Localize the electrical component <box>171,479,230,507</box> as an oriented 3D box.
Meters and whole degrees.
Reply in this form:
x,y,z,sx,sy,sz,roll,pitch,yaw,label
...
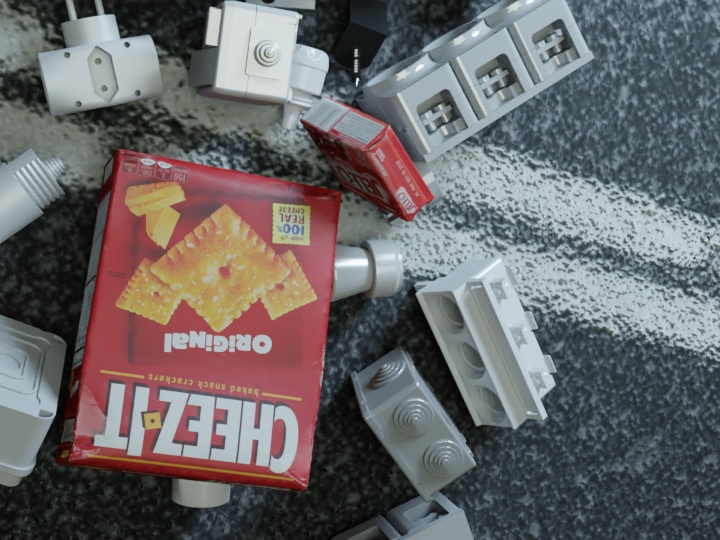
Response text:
x,y,z,sx,sy,sz,roll,pitch,yaw,label
-0.133,0.131,0.792,0.079,0.043,0.077,2,97,-18,electrical component

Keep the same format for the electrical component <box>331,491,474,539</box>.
x,y,z,sx,sy,sz,roll,pitch,yaw,label
0.017,0.248,0.846,0.150,0.062,0.089,-22,104,-14,electrical component

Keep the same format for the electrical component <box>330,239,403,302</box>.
x,y,z,sx,sy,sz,roll,pitch,yaw,label
0.000,0.000,0.815,0.055,0.045,0.045,-5,99,-18,electrical component

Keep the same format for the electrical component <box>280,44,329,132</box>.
x,y,z,sx,sy,sz,roll,pitch,yaw,label
-0.045,-0.132,0.788,0.035,0.035,0.061,13,96,-19,electrical component

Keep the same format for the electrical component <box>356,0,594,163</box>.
x,y,z,sx,sy,sz,roll,pitch,yaw,label
0.081,-0.145,0.797,0.150,0.089,0.061,-33,106,-11,electrical component

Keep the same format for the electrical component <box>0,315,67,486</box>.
x,y,z,sx,sy,sz,roll,pitch,yaw,label
-0.244,0.082,0.710,0.078,0.113,0.057,23,109,-19,electrical component

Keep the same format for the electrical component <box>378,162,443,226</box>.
x,y,z,sx,sy,sz,roll,pitch,yaw,label
0.034,-0.060,0.821,0.046,0.040,0.040,-34,106,-4,electrical component

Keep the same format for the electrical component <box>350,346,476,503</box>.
x,y,z,sx,sy,sz,roll,pitch,yaw,label
0.040,0.113,0.816,0.048,0.099,0.099,-34,106,3,electrical component

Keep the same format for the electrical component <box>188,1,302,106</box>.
x,y,z,sx,sy,sz,roll,pitch,yaw,label
-0.081,-0.148,0.742,0.061,0.096,0.061,6,96,-17,electrical component

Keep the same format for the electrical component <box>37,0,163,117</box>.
x,y,z,sx,sy,sz,roll,pitch,yaw,label
-0.182,-0.151,0.737,0.077,0.043,0.079,-14,102,-16,electrical component

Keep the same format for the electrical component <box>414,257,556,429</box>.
x,y,z,sx,sy,sz,roll,pitch,yaw,label
0.102,0.056,0.844,0.063,0.079,0.121,-35,108,-33,electrical component

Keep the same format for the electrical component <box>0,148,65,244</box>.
x,y,z,sx,sy,sz,roll,pitch,yaw,label
-0.237,-0.050,0.733,0.081,0.043,0.043,-37,107,-10,electrical component
